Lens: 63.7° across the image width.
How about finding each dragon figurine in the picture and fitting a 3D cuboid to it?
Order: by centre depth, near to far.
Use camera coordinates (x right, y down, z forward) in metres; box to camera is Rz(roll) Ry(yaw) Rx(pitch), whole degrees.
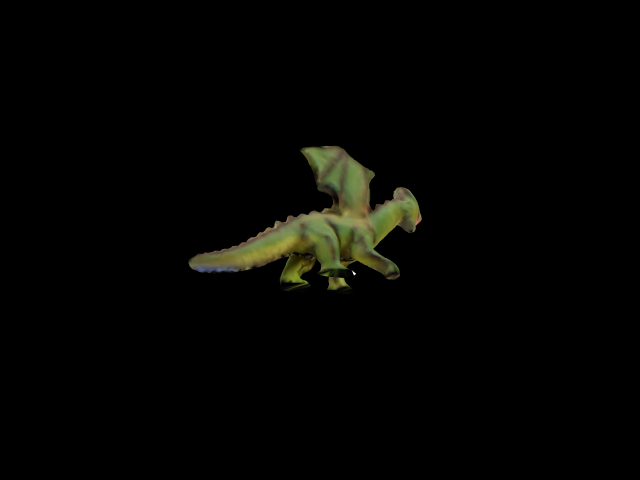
[{"bbox_3d":[0.003,-0.043,0.850,0.409,0.247,0.120,9,-23,-22],"label":"dragon figurine"}]
